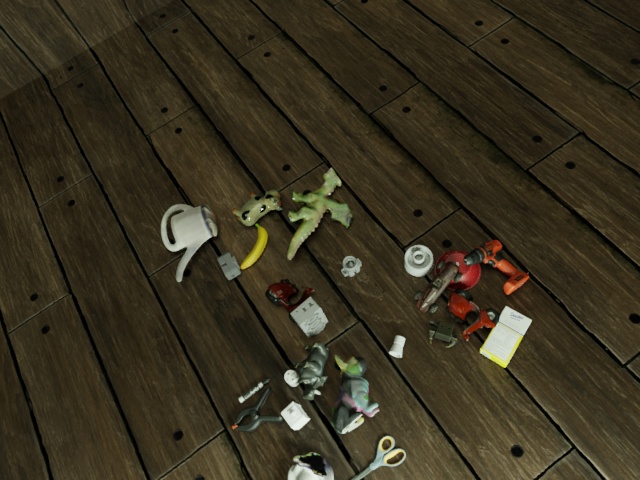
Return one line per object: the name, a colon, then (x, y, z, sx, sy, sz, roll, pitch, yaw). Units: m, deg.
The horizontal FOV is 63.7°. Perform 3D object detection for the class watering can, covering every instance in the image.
watering can: (-0.509, -0.012, 2.036, 0.224, 0.102, 0.355, -22, 59, -2)

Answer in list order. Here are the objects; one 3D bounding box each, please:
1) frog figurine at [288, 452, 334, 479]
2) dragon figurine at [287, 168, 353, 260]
frog figurine: (-0.034, 0.733, 1.548, 0.137, 0.123, 0.158, 15, 101, 9)
dragon figurine: (0.006, -0.100, 1.992, 0.243, 0.120, 0.419, 3, 63, 4)
